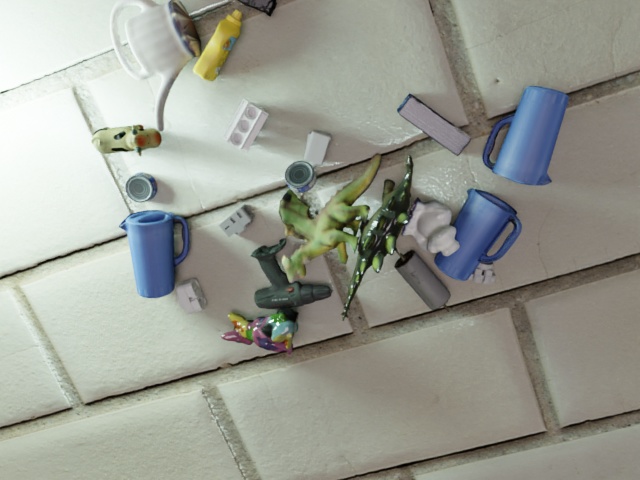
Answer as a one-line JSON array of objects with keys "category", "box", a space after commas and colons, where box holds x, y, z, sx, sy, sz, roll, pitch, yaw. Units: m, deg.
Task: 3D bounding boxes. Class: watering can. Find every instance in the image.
[{"category": "watering can", "box": [-0.413, -0.481, 1.357, 0.223, 0.344, 0.105, -20, 12, 10]}]

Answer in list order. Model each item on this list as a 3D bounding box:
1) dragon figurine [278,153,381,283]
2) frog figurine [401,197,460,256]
[{"category": "dragon figurine", "box": [0.004, -0.072, 1.426, 0.243, 0.411, 0.122, 17, -3, 0]}, {"category": "frog figurine", "box": [0.315, -0.029, 1.394, 0.161, 0.137, 0.122, 33, 4, 24]}]
